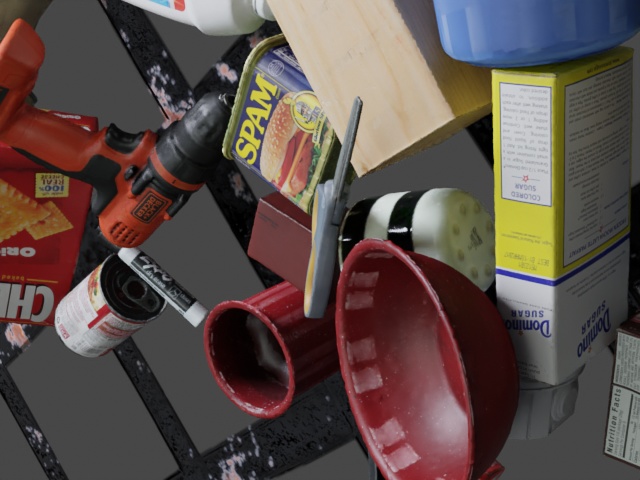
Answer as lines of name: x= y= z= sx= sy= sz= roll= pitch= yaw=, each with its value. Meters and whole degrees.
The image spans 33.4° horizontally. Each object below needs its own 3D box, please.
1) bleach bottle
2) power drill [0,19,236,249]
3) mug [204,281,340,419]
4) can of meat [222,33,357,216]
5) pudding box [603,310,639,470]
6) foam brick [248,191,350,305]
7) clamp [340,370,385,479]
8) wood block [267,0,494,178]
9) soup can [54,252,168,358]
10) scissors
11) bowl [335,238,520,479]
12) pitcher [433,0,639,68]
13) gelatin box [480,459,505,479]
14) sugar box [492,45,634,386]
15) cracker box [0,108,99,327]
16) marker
bleach bottle: x=-0.117 y=-0.219 z=0.781 sx=0.251 sy=0.067 sz=0.103 roll=28 pitch=125 yaw=30
power drill: x=-0.172 y=-0.088 z=0.829 sx=0.187 sy=0.057 sz=0.185 roll=33 pitch=128 yaw=-18
mug: x=-0.030 y=0.086 z=0.813 sx=0.093 sy=0.081 sz=0.117 roll=37 pitch=129 yaw=26
can of meat: x=-0.013 y=-0.079 z=0.746 sx=0.084 sy=0.057 sz=0.102 roll=38 pitch=130 yaw=22
pudding box: x=0.223 y=0.099 z=0.612 sx=0.114 sy=0.039 sz=0.090 roll=20 pitch=121 yaw=39
foam brick: x=-0.005 y=0.001 z=0.775 sx=0.078 sy=0.051 sz=0.053 roll=34 pitch=127 yaw=28
clamp: x=0.046 y=0.118 z=0.740 sx=0.120 sy=0.039 sz=0.171 roll=-58 pitch=37 yaw=31
wood block: x=0.029 y=-0.156 z=0.647 sx=0.090 sy=0.090 sz=0.206 roll=-30 pitch=86 yaw=47
soup can: x=-0.189 y=0.060 z=0.963 sx=0.102 sy=0.068 sz=0.068 roll=-35 pitch=83 yaw=46
scissors: x=0.008 y=-0.034 z=0.650 sx=0.016 sy=0.096 sz=0.202 roll=6 pitch=135 yaw=-5
bowl: x=0.067 y=0.073 z=0.616 sx=0.162 sy=0.055 sz=0.162 roll=169 pitch=90 yaw=-68
pitcher: x=0.111 y=-0.217 z=0.529 sx=0.149 sy=0.144 sz=0.243 roll=20 pitch=125 yaw=55
gelatin box: x=0.085 y=0.173 z=0.780 sx=0.073 sy=0.030 sz=0.089 roll=41 pitch=130 yaw=25
sugar box: x=0.138 y=-0.017 z=0.602 sx=0.048 sy=0.093 sz=0.176 roll=16 pitch=117 yaw=39
cracker box: x=-0.297 y=-0.020 z=0.959 sx=0.072 sy=0.164 sz=0.214 roll=-106 pitch=30 yaw=-47
marker: x=-0.145 y=0.028 z=0.919 sx=0.121 sy=0.020 sz=0.020 roll=42 pitch=134 yaw=0
